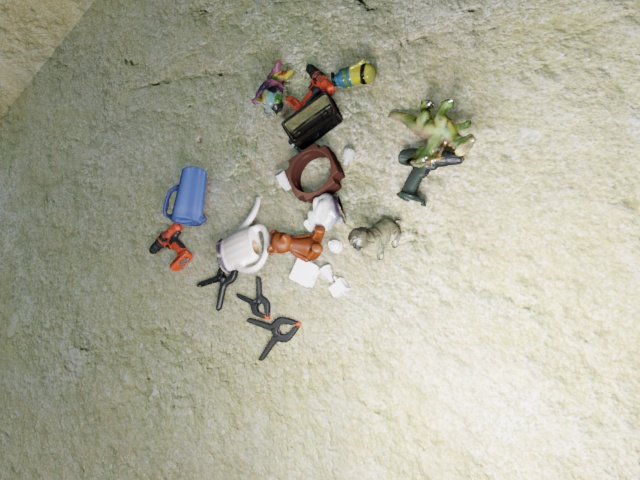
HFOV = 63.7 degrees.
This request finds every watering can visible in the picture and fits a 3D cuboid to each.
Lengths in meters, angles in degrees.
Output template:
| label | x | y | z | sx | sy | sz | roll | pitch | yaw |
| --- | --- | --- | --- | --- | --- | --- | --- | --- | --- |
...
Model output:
| label | x | y | z | sx | sy | sz | roll | pitch | yaw |
| --- | --- | --- | --- | --- | --- | --- | --- | --- | --- |
| watering can | -0.302 | -0.005 | 2.034 | 0.223 | 0.356 | 0.102 | -22 | -39 | 14 |

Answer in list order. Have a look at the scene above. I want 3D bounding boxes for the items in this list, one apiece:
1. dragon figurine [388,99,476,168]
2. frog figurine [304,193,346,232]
| label | x | y | z | sx | sy | sz | roll | pitch | yaw |
| --- | --- | --- | --- | --- | --- | --- | --- | --- | --- |
| dragon figurine | 0.364 | -0.357 | 1.777 | 0.411 | 0.246 | 0.120 | 10 | -30 | 44 |
| frog figurine | 0.006 | -0.096 | 1.914 | 0.159 | 0.137 | 0.123 | -20 | -1 | 8 |
